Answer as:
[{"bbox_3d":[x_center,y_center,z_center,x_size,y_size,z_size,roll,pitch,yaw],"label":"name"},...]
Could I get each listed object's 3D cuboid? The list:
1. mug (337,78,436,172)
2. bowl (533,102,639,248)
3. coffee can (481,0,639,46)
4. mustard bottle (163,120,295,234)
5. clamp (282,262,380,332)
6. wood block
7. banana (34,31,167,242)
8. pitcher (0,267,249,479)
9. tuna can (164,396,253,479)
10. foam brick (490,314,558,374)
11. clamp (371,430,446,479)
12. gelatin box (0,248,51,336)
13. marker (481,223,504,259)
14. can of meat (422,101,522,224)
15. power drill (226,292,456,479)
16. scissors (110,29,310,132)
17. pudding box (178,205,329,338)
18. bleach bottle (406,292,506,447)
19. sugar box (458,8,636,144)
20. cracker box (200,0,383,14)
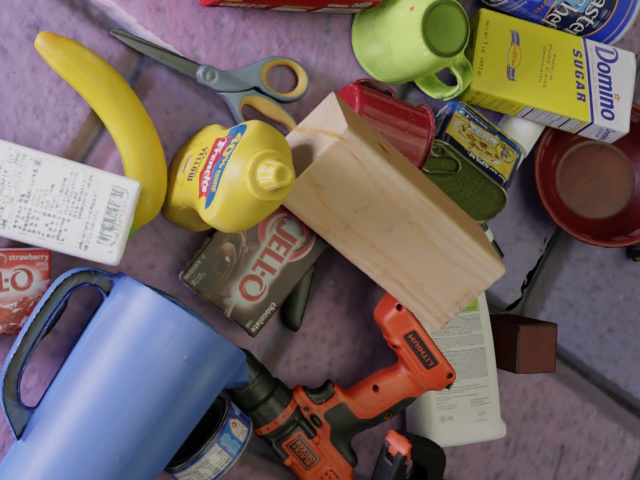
[{"bbox_3d":[0.051,-0.109,1.022,0.081,0.093,0.117,18,54,-22],"label":"mug"},{"bbox_3d":[0.303,-0.069,1.147,0.162,0.055,0.162,0,83,-1],"label":"bowl"},{"bbox_3d":[0.247,-0.264,1.098,0.140,0.103,0.103,17,85,-27],"label":"coffee can"},{"bbox_3d":[-0.071,-0.053,0.895,0.058,0.192,0.096,30,79,-25],"label":"mustard bottle"},{"bbox_3d":[-0.007,0.001,1.020,0.120,0.039,0.171,-31,103,-22],"label":"clamp"},{"bbox_3d":[0.059,-0.023,0.955,0.090,0.091,0.206,-44,115,14],"label":"wood block"},{"bbox_3d":[-0.178,-0.094,0.924,0.069,0.037,0.198,-26,105,-24],"label":"banana"},{"bbox_3d":[-0.187,0.150,0.890,0.242,0.149,0.145,-56,156,-10],"label":"pitcher"},{"bbox_3d":[-0.102,0.181,0.954,0.033,0.086,0.086,46,73,-20],"label":"tuna can"},{"bbox_3d":[0.202,0.108,1.114,0.052,0.078,0.051,0,94,-26],"label":"foam brick"},{"bbox_3d":[0.095,0.249,1.046,0.164,0.036,0.210,-33,138,-27],"label":"clamp"},{"bbox_3d":[-0.270,0.044,0.889,0.089,0.030,0.073,0,93,-28],"label":"gelatin box"},{"bbox_3d":[0.161,-0.025,1.116,0.020,0.020,0.121,-37,109,-21],"label":"marker"},{"bbox_3d":[0.146,-0.080,1.058,0.102,0.058,0.083,38,44,-8],"label":"can of meat"},{"bbox_3d":[0.018,0.131,1.005,0.187,0.057,0.184,-37,107,2],"label":"power drill"},{"bbox_3d":[-0.087,-0.162,0.980,0.201,0.016,0.096,39,75,-24],"label":"scissors"},{"bbox_3d":[-0.061,0.018,0.973,0.090,0.039,0.113,39,89,-12],"label":"pudding box"},{"bbox_3d":[0.132,0.078,1.084,0.102,0.068,0.251,-4,93,-24],"label":"bleach bottle"},{"bbox_3d":[0.233,-0.166,1.088,0.176,0.048,0.093,12,75,-9],"label":"sugar box"},{"bbox_3d":[-0.027,-0.319,0.969,0.163,0.072,0.214,-3,94,-28],"label":"cracker box"}]
